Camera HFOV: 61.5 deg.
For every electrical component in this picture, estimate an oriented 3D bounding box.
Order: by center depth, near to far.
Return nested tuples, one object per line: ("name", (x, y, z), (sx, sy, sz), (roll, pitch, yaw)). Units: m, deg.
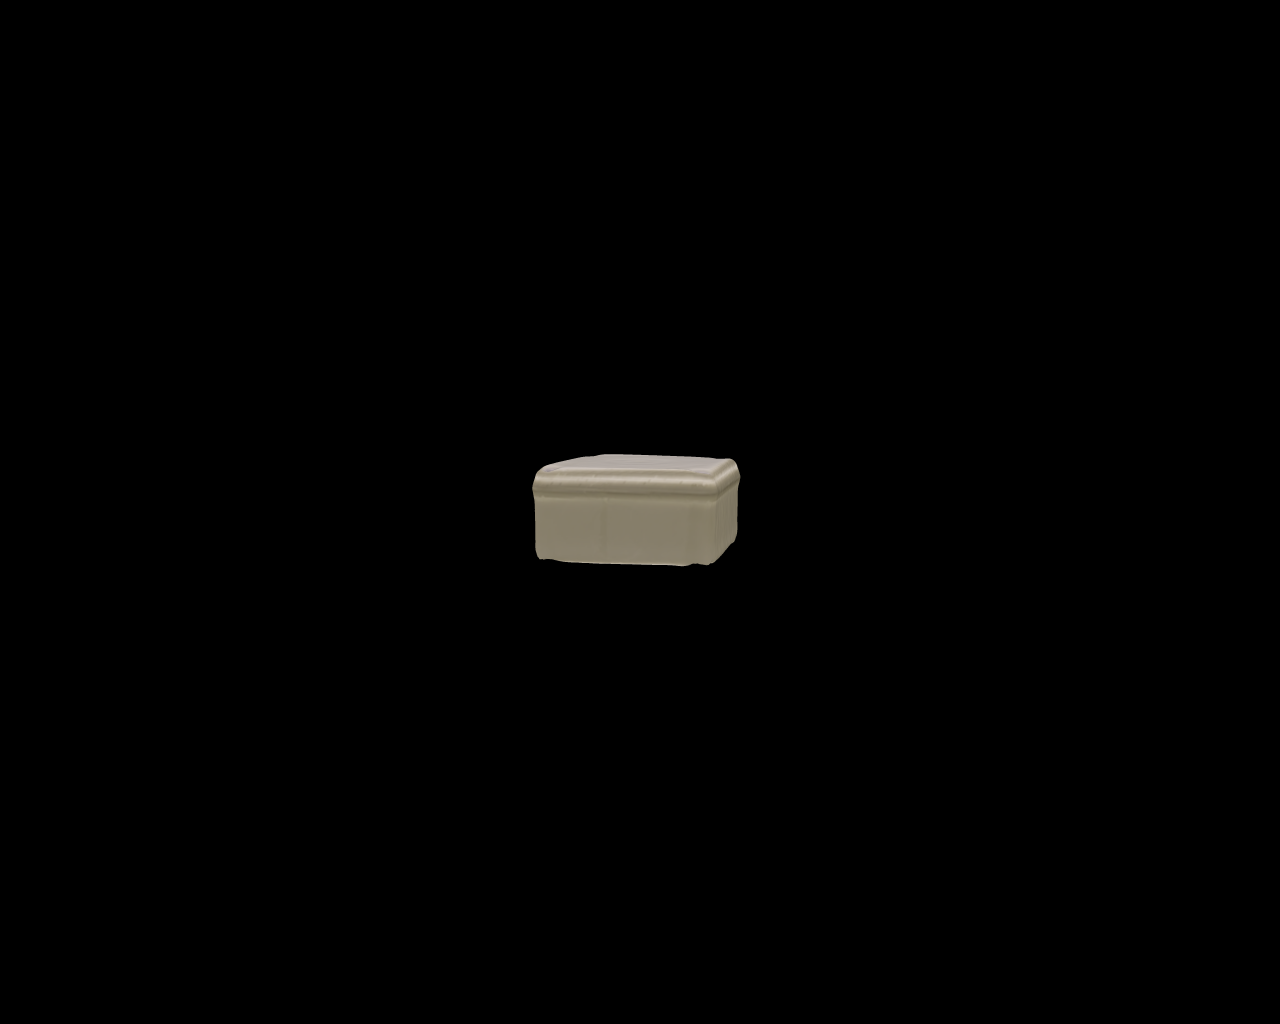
("electrical component", (0.001, -0.003, 0.650), (0.109, 0.056, 0.109), (2, 8, 14))
